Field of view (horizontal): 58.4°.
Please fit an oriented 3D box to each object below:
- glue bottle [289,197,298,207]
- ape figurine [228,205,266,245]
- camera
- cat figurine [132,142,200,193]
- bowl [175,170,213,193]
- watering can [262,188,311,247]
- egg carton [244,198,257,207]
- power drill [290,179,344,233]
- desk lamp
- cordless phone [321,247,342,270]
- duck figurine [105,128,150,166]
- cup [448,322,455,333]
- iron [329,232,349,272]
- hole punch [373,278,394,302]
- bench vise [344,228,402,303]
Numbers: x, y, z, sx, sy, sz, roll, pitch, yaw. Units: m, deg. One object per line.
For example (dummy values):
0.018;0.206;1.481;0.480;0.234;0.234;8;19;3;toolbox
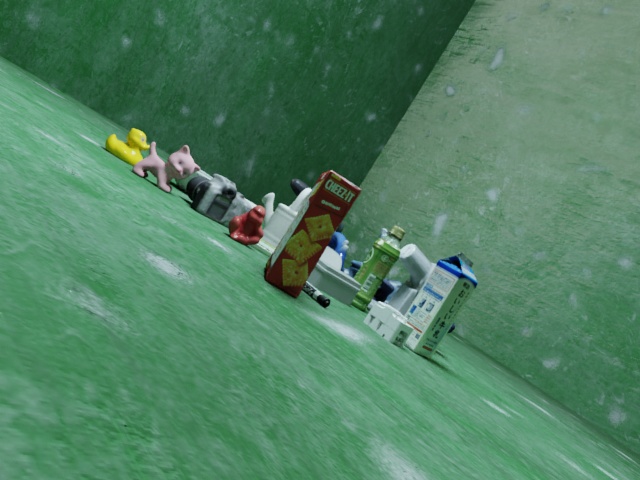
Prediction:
-0.104;-0.073;1.872;0.078;0.173;0.037;33;2;29;glue bottle
-0.153;-0.035;1.253;0.078;0.092;0.076;32;1;-4;ape figurine
-0.253;-0.108;1.398;0.136;0.101;0.144;33;2;43;camera
-0.350;-0.176;1.335;0.128;0.118;0.067;32;1;-10;cat figurine
-0.350;-0.160;1.617;0.167;0.075;0.167;32;2;-1;bowl
-0.086;-0.065;1.585;0.173;0.194;0.101;32;2;-12;watering can
-0.227;-0.084;1.733;0.107;0.069;0.150;32;2;-1;egg carton
-0.044;-0.054;1.816;0.230;0.208;0.075;31;2;-24;power drill
0.245;0.131;1.576;0.204;0.213;0.117;31;2;-25;desk lamp
0.014;0.005;1.515;0.148;0.185;0.094;31;2;-19;cordless phone
-0.480;-0.242;1.447;0.105;0.086;0.077;31;2;-18;duck figurine
0.300;0.238;1.510;0.092;0.095;0.117;31;2;-29;cup
0.037;0.040;1.691;0.119;0.141;0.257;31;2;-18;iron
0.151;0.141;1.677;0.109;0.091;0.101;32;2;-4;hole punch
0.192;0.088;1.784;0.208;0.219;0.121;31;2;-21;bench vise
